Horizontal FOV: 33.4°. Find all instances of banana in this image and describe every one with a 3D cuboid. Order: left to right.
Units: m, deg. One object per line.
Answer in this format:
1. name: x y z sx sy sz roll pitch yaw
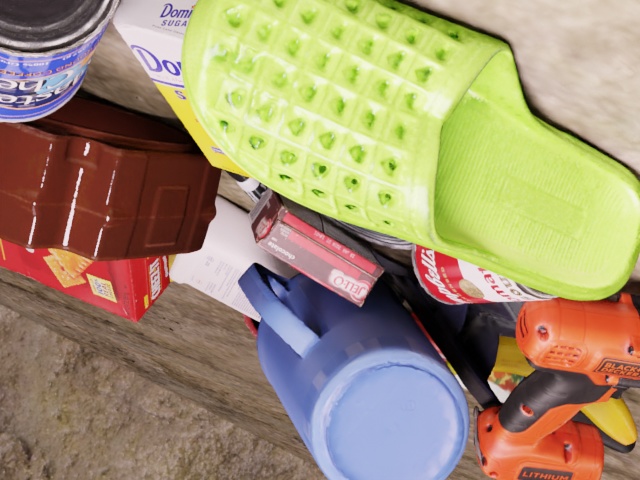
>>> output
1. banana: 0.195 0.122 0.943 0.197 0.069 0.037 17 -177 -6

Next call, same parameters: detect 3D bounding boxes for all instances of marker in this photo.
1. marker: -0.050 -0.039 0.878 0.020 0.020 0.121 16 162 30

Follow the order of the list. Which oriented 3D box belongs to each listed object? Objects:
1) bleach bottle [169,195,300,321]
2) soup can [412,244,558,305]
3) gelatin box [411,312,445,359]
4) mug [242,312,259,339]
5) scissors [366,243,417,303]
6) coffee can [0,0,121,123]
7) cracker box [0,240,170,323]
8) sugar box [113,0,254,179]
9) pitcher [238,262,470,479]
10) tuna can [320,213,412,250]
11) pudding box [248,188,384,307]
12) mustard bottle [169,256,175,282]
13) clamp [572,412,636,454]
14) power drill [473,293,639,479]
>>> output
1. bleach bottle: -0.013 0.059 0.991 0.251 0.068 0.103 31 147 -2
2. soup can: 0.116 0.007 0.694 0.068 0.068 0.102 32 162 -22
3. gelatin box: 0.115 0.108 1.080 0.073 0.030 0.089 24 164 3
4. mug: -0.018 0.070 1.072 0.117 0.093 0.081 0 168 -1
5. scissors: 0.048 0.013 0.900 0.096 0.016 0.201 19 160 29
6. coffee can: -0.174 -0.134 0.611 0.102 0.102 0.140 29 163 -14
7. cracker box: -0.249 -0.032 0.990 0.214 0.072 0.164 20 136 16
8. sugar box: -0.052 -0.092 0.668 0.093 0.048 0.176 18 164 23
9. pitcher: 0.021 0.097 0.804 0.149 0.145 0.243 -4 -170 -8
10. tuna can: 0.037 -0.028 0.758 0.086 0.033 0.086 23 164 7
11. pudding box: -0.005 0.001 0.804 0.090 0.039 0.113 32 -171 -12
12. mustard bottle: -0.215 -0.025 1.095 0.191 0.058 0.096 34 161 -30
13. clamp: 0.210 0.166 1.114 0.209 0.036 0.165 32 162 -35
14. power drill: 0.202 0.110 0.755 0.184 0.057 0.188 11 138 -10
